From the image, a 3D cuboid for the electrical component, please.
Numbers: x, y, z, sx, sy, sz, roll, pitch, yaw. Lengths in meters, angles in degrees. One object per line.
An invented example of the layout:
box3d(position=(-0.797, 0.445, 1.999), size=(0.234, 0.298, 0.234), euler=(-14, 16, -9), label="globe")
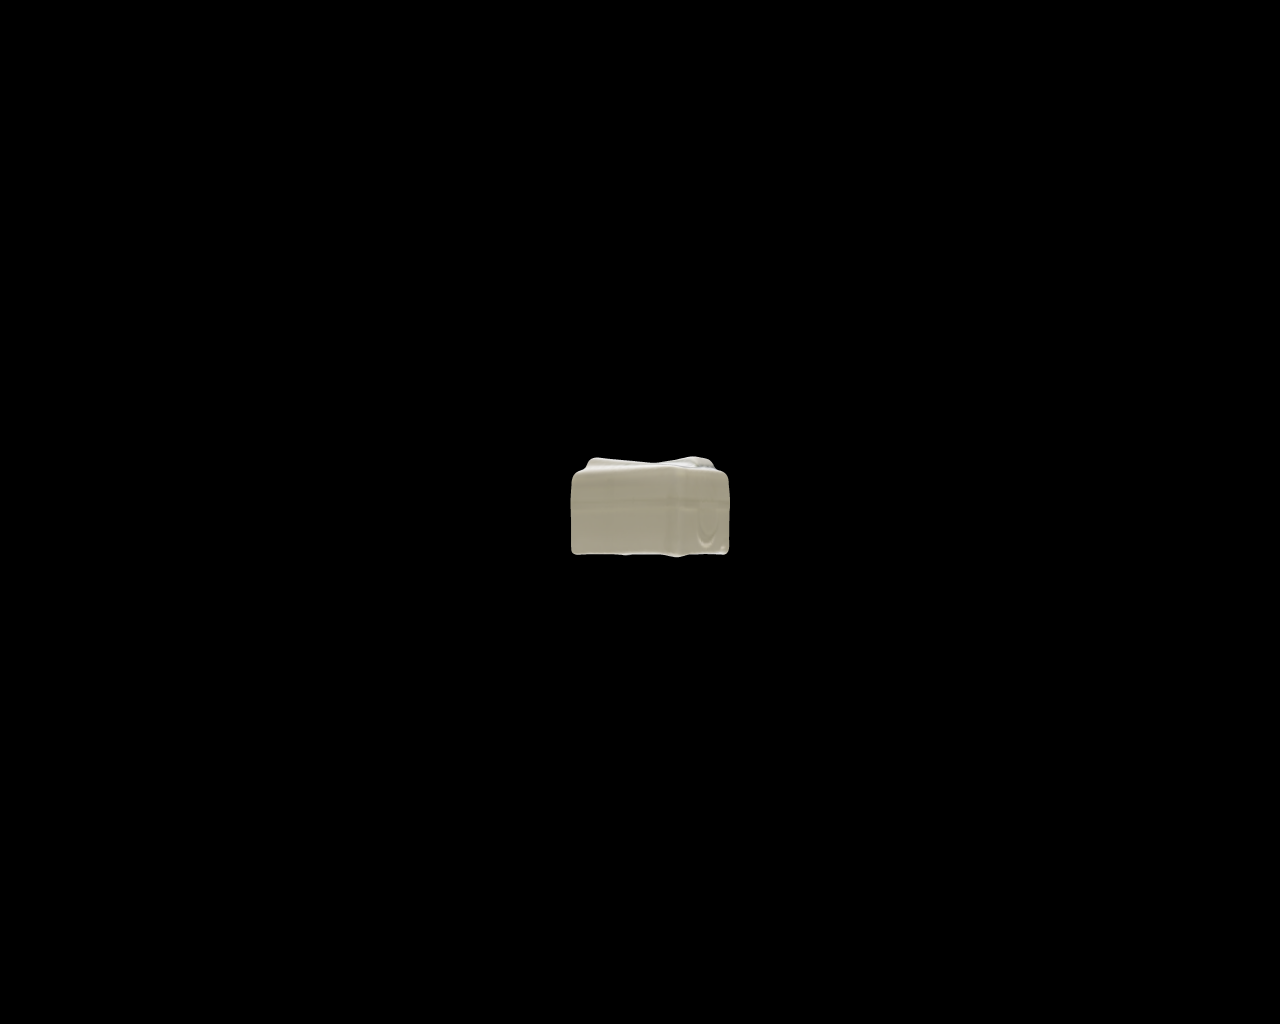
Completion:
box3d(position=(0.001, -0.003, 0.650), size=(0.096, 0.061, 0.062), euler=(-1, -2, 34), label="electrical component")
